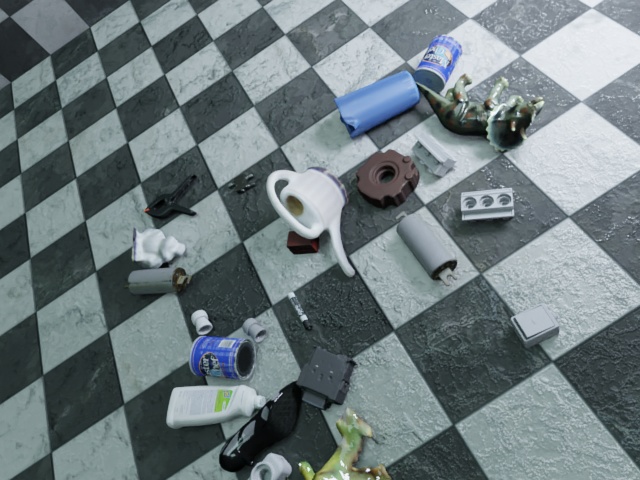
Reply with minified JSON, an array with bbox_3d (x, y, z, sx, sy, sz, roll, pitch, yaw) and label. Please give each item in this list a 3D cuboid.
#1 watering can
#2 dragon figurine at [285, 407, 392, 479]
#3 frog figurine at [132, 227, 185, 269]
[{"bbox_3d":[0.004,-0.071,1.419,0.102,0.347,0.229,-42,3,46],"label":"watering can"},{"bbox_3d":[0.060,0.560,1.052,0.242,0.419,0.120,-12,-32,8],"label":"dragon figurine"},{"bbox_3d":[-0.510,0.027,1.635,0.159,0.141,0.120,1,-45,-16],"label":"frog figurine"}]
